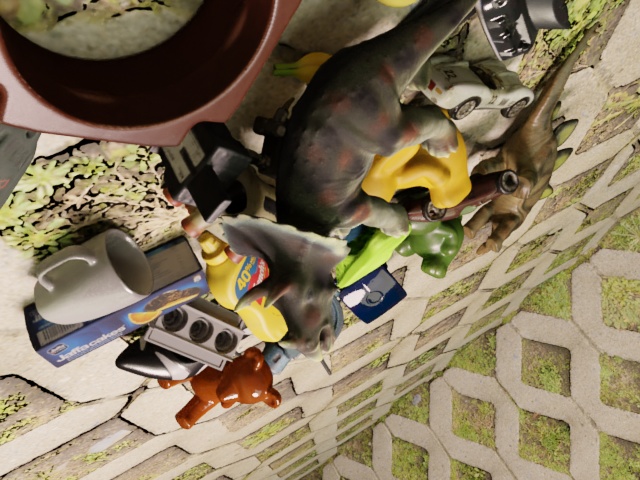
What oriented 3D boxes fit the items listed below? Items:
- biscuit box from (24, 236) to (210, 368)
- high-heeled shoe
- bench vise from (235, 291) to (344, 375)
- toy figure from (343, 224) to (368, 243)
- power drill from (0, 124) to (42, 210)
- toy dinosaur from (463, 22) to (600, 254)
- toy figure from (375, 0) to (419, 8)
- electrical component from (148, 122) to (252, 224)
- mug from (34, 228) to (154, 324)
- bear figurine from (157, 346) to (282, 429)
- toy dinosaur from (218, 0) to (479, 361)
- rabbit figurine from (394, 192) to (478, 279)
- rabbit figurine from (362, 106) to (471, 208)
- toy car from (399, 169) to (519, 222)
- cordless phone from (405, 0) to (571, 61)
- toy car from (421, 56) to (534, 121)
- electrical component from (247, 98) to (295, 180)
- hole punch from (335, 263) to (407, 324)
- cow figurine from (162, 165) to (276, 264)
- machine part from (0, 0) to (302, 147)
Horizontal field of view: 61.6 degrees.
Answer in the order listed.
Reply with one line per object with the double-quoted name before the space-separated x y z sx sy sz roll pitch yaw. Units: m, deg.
"biscuit box" -0.238 0.073 0.643 0.203 0.059 0.062 -27 153 -16
"high-heeled shoe" -0.168 0.127 0.799 0.248 0.086 0.145 -7 142 -53
"bench vise" -0.044 0.162 0.917 0.223 0.129 0.240 -41 -177 -3
"toy figure" -0.001 -0.001 0.803 0.154 0.058 0.064 -30 139 1
"power drill" -0.315 -0.034 0.347 0.232 0.086 0.207 -41 150 8
"toy dinosaur" 0.358 -0.133 0.936 0.198 0.105 0.470 -37 152 -30
"toy figure" 0.097 -0.272 0.428 0.089 0.082 0.180 4 132 -49
"electrical component" -0.104 -0.066 0.496 0.075 0.119 0.047 -47 151 19
"mug" -0.249 0.045 0.562 0.107 0.081 0.109 -29 160 9
"bear figurine" -0.164 0.244 0.891 0.132 0.120 0.196 -29 -168 -36
"toy dinosaur" 0.025 -0.092 0.511 0.192 0.131 0.404 1 114 -49
"rabbit figurine" 0.195 -0.027 0.922 0.159 0.121 0.170 -43 148 6
"rabbit figurine" 0.103 -0.091 0.699 0.173 0.122 0.162 -30 149 -8
"toy car" 0.210 -0.062 0.822 0.202 0.053 0.089 -21 -168 -21
"cordless phone" 0.170 -0.237 0.599 0.184 0.089 0.146 -32 157 21
"toy car" 0.204 -0.197 0.688 0.202 0.074 0.056 -12 147 -38
"electrical component" -0.030 -0.102 0.574 0.102 0.045 0.078 24 75 -46
"hole punch" 0.097 0.095 1.052 0.142 0.092 0.115 -36 151 11
"cow figurine" -0.073 -0.036 0.632 0.127 0.086 0.194 -36 150 7
"machine part" -0.123 -0.164 0.346 0.201 0.087 0.201 0 138 -48
